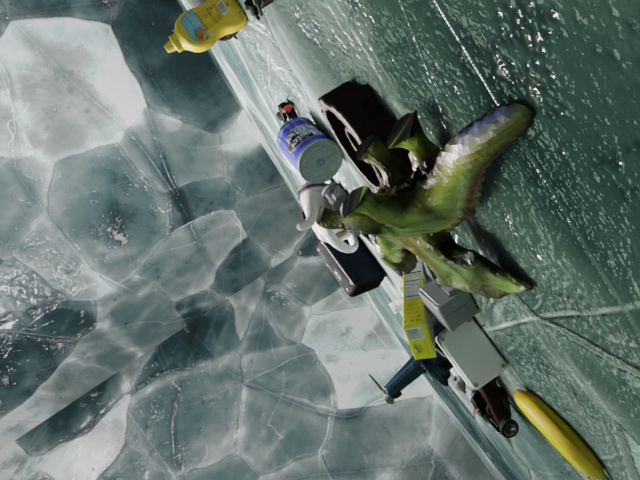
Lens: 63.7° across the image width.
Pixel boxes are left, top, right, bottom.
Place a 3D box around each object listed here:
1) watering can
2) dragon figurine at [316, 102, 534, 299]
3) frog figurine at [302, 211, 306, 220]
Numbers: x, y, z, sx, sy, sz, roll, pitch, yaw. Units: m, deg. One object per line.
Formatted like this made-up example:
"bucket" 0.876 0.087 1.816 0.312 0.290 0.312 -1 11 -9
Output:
"watering can" 0.004 -0.072 1.439 0.103 0.228 0.345 -36 -28 17
"dragon figurine" 0.145 -0.016 0.584 0.241 0.123 0.409 36 -15 -17
"frog figurine" 0.044 -0.079 1.640 0.160 0.125 0.134 13 -28 26
